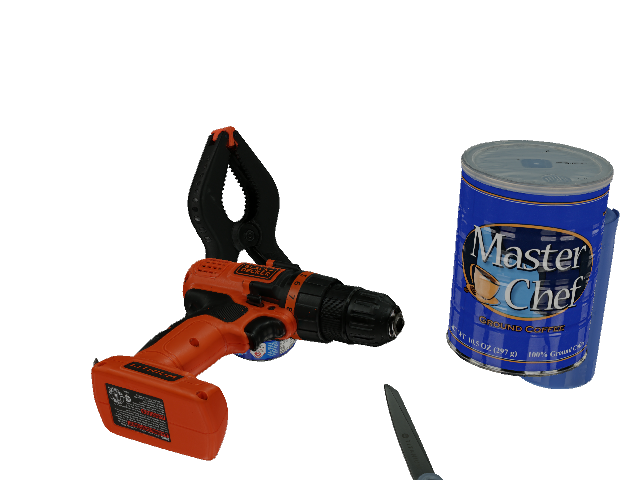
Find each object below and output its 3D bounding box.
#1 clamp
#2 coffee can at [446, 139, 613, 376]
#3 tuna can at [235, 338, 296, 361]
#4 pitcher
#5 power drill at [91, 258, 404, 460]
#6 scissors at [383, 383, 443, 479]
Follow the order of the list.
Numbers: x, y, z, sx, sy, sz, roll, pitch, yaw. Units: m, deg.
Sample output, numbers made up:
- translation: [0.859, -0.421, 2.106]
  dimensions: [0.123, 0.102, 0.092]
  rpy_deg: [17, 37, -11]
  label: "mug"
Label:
- translation: [-0.066, 0.000, 0.993]
  dimensions: [0.164, 0.210, 0.036]
  rpy_deg: [-4, 0, -38]
  label: "clamp"
- translation: [0.145, 0.010, 0.754]
  dimensions: [0.103, 0.140, 0.103]
  rpy_deg: [2, 22, -1]
  label: "coffee can"
- translation: [-0.068, 0.096, 1.194]
  dimensions: [0.086, 0.034, 0.086]
  rpy_deg: [1, 36, -1]
  label: "tuna can"
- translation: [0.305, 0.069, 1.399]
  dimensions: [0.149, 0.243, 0.145]
  rpy_deg: [5, 21, 14]
  label: "pitcher"
- translation: [-0.055, 0.078, 0.760]
  dimensions: [0.185, 0.057, 0.187]
  rpy_deg: [8, 28, 29]
  label: "power drill"
- translation: [0.083, 0.151, 0.607]
  dimensions: [0.096, 0.016, 0.201]
  rpy_deg: [6, 32, 1]
  label: "scissors"
